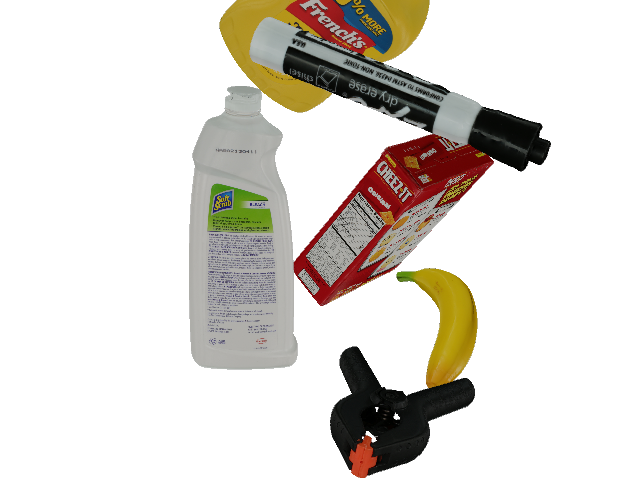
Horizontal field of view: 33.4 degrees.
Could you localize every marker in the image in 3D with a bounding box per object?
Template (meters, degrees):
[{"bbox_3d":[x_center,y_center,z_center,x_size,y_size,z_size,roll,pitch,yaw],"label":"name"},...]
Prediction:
[{"bbox_3d":[0.030,-0.056,0.406,0.121,0.020,0.020,24,6,14],"label":"marker"}]

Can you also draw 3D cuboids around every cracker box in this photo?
[{"bbox_3d":[0.081,-0.031,1.251,0.163,0.072,0.214,-23,-22,-50],"label":"cracker box"}]

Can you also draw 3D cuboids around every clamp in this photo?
[{"bbox_3d":[0.047,0.135,0.873,0.120,0.039,0.171,12,18,23],"label":"clamp"}]

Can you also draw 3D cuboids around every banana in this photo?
[{"bbox_3d":[0.126,0.080,1.079,0.070,0.037,0.198,-29,28,11],"label":"banana"}]

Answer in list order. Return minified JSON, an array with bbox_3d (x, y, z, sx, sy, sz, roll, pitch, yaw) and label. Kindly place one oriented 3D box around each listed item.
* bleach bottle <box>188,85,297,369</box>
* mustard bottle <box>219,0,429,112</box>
[{"bbox_3d":[-0.065,-0.010,0.945,0.102,0.251,0.068,0,22,-11],"label":"bleach bottle"},{"bbox_3d":[0.017,-0.161,0.733,0.192,0.096,0.058,-24,23,48],"label":"mustard bottle"}]
